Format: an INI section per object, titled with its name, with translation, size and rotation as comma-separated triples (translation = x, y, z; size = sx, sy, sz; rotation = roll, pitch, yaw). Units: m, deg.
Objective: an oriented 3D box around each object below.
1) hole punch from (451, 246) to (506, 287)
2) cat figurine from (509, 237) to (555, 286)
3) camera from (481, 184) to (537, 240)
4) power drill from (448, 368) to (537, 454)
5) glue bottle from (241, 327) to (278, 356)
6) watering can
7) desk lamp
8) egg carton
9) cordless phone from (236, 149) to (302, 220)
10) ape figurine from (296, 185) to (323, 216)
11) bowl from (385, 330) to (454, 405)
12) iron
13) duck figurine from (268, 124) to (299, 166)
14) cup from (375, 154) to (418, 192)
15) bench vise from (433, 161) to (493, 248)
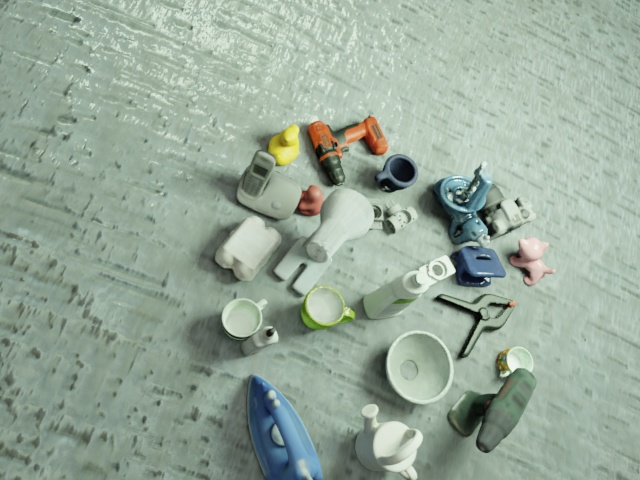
[hole punch]
translation = 0.404, 0.061, 1.457
size = 0.109, 0.091, 0.101
rotation = 2, 70, -16
[cat figurine]
translation = 0.560, 0.046, 1.495
size = 0.067, 0.117, 0.128
rotation = -36, 84, -24
[camera]
translation = 0.489, -0.088, 1.531
size = 0.143, 0.100, 0.137
rotation = -22, 78, -23
[power drill]
translation = 0.375, 0.382, 1.268
size = 0.075, 0.208, 0.230
rotation = 46, 65, 3
[glue bottle]
translation = -0.117, 0.206, 1.201
size = 0.078, 0.173, 0.037
rotation = -24, 79, -23
[watering can]
translation = 0.144, 0.425, 1.190
size = 0.173, 0.194, 0.101
rotation = 34, 65, -3
[desk lamp]
translation = 0.012, 0.005, 1.290
size = 0.118, 0.213, 0.203
rotation = 38, 65, -1
[egg carton]
translation = -0.164, 0.018, 1.311
size = 0.107, 0.069, 0.150
rotation = 36, 65, -2
[cordless phone]
translation = -0.108, -0.131, 1.318
size = 0.148, 0.185, 0.094
rotation = 21, 66, -9
[ape figurine]
translation = -0.020, -0.101, 1.385
size = 0.078, 0.092, 0.076
rotation = -36, 84, -24
[bowl]
translation = 0.219, 0.298, 1.325
size = 0.168, 0.074, 0.167
rotation = 6, 69, -15
[iron]
translation = -0.078, 0.387, 1.165
size = 0.119, 0.141, 0.258
rotation = -21, 78, -22
[duck figurine]
translation = -0.084, -0.241, 1.420
size = 0.077, 0.086, 0.105
rotation = 30, 65, -4
[cup]
translation = 0.182, -0.157, 1.466
size = 0.118, 0.095, 0.091
rotation = -18, 77, -22
[bench vise]
translation = 0.391, -0.095, 1.438
size = 0.122, 0.219, 0.207
rotation = -37, 84, -25
